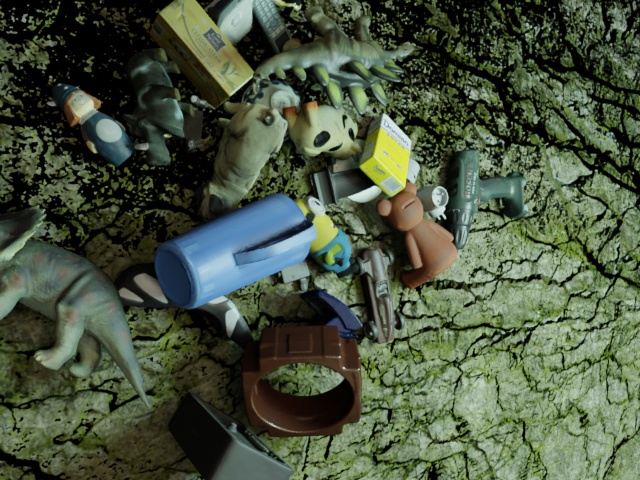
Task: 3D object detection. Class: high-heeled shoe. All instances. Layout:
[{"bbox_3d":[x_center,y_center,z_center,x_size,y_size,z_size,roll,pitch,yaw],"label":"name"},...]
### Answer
[{"bbox_3d":[-0.226,0.131,0.902,0.145,0.086,0.248,-41,102,-19],"label":"high-heeled shoe"}]

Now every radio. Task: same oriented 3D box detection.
[{"bbox_3d":[-0.146,0.329,0.850,0.131,0.230,0.073,39,75,-25],"label":"radio"}]

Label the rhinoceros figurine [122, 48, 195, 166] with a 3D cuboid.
[{"bbox_3d":[-0.271,-0.217,0.876,0.112,0.073,0.190,-13,83,5],"label":"rhinoceros figurine"}]

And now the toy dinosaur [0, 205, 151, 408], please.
[{"bbox_3d":[-0.384,0.078,0.791,0.404,0.131,0.192,36,74,-24],"label":"toy dinosaur"}]

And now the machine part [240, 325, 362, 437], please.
[{"bbox_3d":[-0.030,0.244,0.929,0.201,0.087,0.201,-3,121,0],"label":"machine part"}]

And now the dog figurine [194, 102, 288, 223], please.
[{"bbox_3d":[-0.135,-0.122,0.912,0.121,0.172,0.190,18,72,-16],"label":"dog figurine"}]

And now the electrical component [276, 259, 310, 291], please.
[{"bbox_3d":[-0.054,0.057,1.026,0.063,0.021,0.094,-18,97,-27],"label":"electrical component"}]

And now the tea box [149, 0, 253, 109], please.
[{"bbox_3d":[-0.202,-0.319,0.919,0.169,0.098,0.068,48,70,-20],"label":"tea box"}]

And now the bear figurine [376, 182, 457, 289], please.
[{"bbox_3d":[0.191,-0.011,1.124,0.120,0.132,0.196,-40,88,-25],"label":"bear figurine"}]

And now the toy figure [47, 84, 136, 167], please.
[{"bbox_3d":[-0.361,-0.189,0.855,0.154,0.058,0.064,50,30,-16],"label":"toy figure"}]

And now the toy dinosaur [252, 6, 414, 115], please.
[{"bbox_3d":[0.031,-0.321,0.965,0.471,0.105,0.199,-21,62,-39],"label":"toy dinosaur"}]

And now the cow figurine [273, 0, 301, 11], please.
[{"bbox_3d":[-0.101,-0.498,1.001,0.167,0.068,0.098,18,86,-26],"label":"cow figurine"}]

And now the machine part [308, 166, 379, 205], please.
[{"bbox_3d":[0.050,-0.114,1.066,0.139,0.039,0.084,-12,90,-8],"label":"machine part"}]

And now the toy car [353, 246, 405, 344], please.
[{"bbox_3d":[0.123,0.113,1.103,0.089,0.053,0.202,-12,92,-31],"label":"toy car"}]

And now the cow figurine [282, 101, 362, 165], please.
[{"bbox_3d":[0.015,-0.198,1.006,0.195,0.086,0.127,-28,113,-57],"label":"cow figurine"}]

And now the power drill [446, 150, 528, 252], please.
[{"bbox_3d":[0.376,-0.087,1.237,0.207,0.086,0.232,0,85,-21],"label":"power drill"}]

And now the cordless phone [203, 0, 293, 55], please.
[{"bbox_3d":[-0.121,-0.371,0.984,0.146,0.089,0.184,-51,129,-20],"label":"cordless phone"}]

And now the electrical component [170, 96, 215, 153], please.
[{"bbox_3d":[-0.228,-0.204,0.930,0.078,0.045,0.102,12,82,-29],"label":"electrical component"}]

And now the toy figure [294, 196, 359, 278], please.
[{"bbox_3d":[-0.001,-0.002,1.025,0.089,0.082,0.180,-43,110,-22],"label":"toy figure"}]

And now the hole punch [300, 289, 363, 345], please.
[{"bbox_3d":[0.015,0.147,1.003,0.116,0.142,0.092,15,74,-17],"label":"hole punch"}]
